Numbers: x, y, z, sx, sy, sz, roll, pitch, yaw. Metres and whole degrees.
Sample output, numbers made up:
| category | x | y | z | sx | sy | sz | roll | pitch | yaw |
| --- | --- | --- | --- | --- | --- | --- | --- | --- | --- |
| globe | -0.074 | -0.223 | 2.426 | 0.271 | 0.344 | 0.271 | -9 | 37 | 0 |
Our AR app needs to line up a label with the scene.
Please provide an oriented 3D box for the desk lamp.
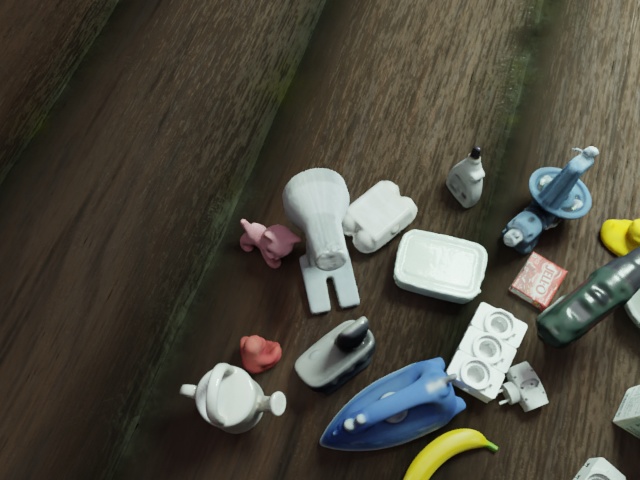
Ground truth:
| category | x | y | z | sx | sy | sz | roll | pitch | yaw |
| --- | --- | --- | --- | --- | --- | --- | --- | --- | --- |
| desk lamp | 0.010 | 0.004 | 1.038 | 0.118 | 0.214 | 0.203 | -13 | 67 | -2 |

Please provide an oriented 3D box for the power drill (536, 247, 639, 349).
| category | x | y | z | sx | sy | sz | roll | pitch | yaw |
| --- | --- | --- | --- | --- | --- | --- | --- | --- | --- |
| power drill | 0.456 | 0.108 | 0.976 | 0.230 | 0.208 | 0.075 | -36 | 70 | -12 |

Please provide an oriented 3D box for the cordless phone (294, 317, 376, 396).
| category | x | y | z | sx | sy | sz | roll | pitch | yaw |
| --- | --- | --- | --- | --- | --- | --- | --- | --- | --- |
| cordless phone | 0.026 | 0.187 | 0.975 | 0.148 | 0.185 | 0.094 | -39 | 70 | -13 |

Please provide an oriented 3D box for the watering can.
| category | x | y | z | sx | sy | sz | roll | pitch | yaw |
| --- | --- | --- | --- | --- | --- | --- | --- | --- | --- |
| watering can | -0.146 | 0.259 | 0.948 | 0.173 | 0.194 | 0.101 | -13 | 67 | -3 |

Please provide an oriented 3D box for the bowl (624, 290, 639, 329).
| category | x | y | z | sx | sy | sz | roll | pitch | yaw |
| --- | --- | --- | --- | --- | --- | --- | --- | --- | --- |
| bowl | 0.622 | 0.111 | 1.039 | 0.167 | 0.075 | 0.167 | -1 | 67 | 2 |

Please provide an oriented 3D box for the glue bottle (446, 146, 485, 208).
| category | x | y | z | sx | sy | sz | roll | pitch | yaw |
| --- | --- | --- | --- | --- | --- | --- | --- | --- | --- |
| glue bottle | 0.287 | -0.130 | 1.103 | 0.037 | 0.173 | 0.078 | -29 | 69 | -9 |

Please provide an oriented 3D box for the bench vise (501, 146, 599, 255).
| category | x | y | z | sx | sy | sz | roll | pitch | yaw |
| --- | --- | --- | --- | --- | --- | --- | --- | --- | --- |
| bench vise | 0.430 | -0.066 | 1.044 | 0.121 | 0.220 | 0.207 | 27 | 71 | 14 |

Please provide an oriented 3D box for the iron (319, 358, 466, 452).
| category | x | y | z | sx | sy | sz | roll | pitch | yaw |
| --- | --- | --- | --- | --- | --- | --- | --- | --- | --- |
| iron | 0.115 | 0.283 | 0.954 | 0.258 | 0.141 | 0.118 | -23 | 68 | -7 |

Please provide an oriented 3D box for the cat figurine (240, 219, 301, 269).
| category | x | y | z | sx | sy | sz | roll | pitch | yaw |
| --- | --- | --- | --- | --- | --- | --- | --- | --- | --- |
| cat figurine | -0.099 | -0.003 | 1.097 | 0.127 | 0.118 | 0.067 | 29 | 71 | 14 |

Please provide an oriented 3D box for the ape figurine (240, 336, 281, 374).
| category | x | y | z | sx | sy | sz | roll | pitch | yaw |
| --- | --- | --- | --- | --- | --- | --- | --- | --- | --- |
| ape figurine | -0.113 | 0.198 | 1.027 | 0.077 | 0.092 | 0.076 | 36 | 73 | 16 |

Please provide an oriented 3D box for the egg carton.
| category | x | y | z | sx | sy | sz | roll | pitch | yaw |
| --- | --- | --- | --- | --- | --- | --- | --- | --- | --- |
| egg carton | 0.113 | -0.045 | 1.132 | 0.150 | 0.069 | 0.107 | -40 | 71 | -13 |

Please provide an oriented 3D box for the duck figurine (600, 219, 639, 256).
| category | x | y | z | sx | sy | sz | roll | pitch | yaw |
| --- | --- | --- | --- | --- | --- | --- | --- | --- | --- |
| duck figurine | 0.595 | -0.013 | 1.087 | 0.104 | 0.086 | 0.077 | 27 | 71 | 13 |
